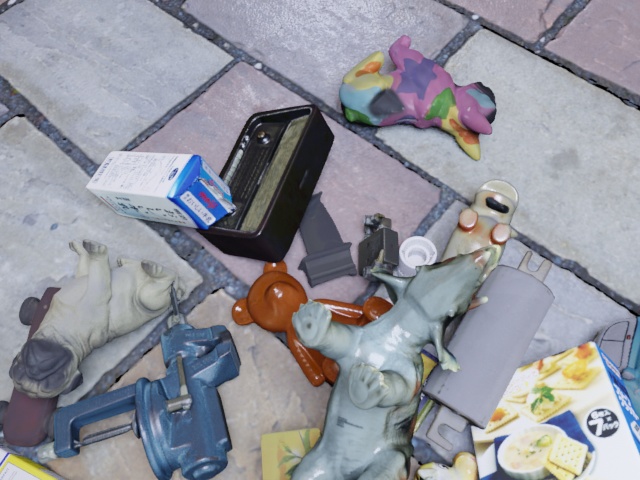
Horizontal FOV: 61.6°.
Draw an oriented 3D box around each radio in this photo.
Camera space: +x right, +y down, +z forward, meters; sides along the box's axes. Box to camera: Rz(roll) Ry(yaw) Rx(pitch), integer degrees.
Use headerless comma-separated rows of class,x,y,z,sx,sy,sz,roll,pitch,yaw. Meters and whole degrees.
radio,-0.078,-0.085,0.776,0.131,0.073,0.229,4,59,34

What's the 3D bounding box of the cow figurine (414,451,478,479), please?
cow figurine,0.115,0.306,0.587,0.098,0.068,0.167,15,63,18

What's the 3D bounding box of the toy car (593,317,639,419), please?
toy car,0.371,0.146,0.632,0.103,0.109,0.161,13,54,28

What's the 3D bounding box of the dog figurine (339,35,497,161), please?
dog figurine,0.160,-0.200,0.826,0.191,0.108,0.219,-36,68,-15

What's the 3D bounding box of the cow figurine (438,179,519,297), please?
cow figurine,0.210,0.008,0.715,0.086,0.127,0.195,25,81,16

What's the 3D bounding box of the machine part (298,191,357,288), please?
machine part,-0.002,-0.002,0.770,0.084,0.039,0.139,-18,64,0

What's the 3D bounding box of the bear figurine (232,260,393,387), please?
bear figurine,-0.015,0.094,0.672,0.196,0.131,0.120,36,68,14

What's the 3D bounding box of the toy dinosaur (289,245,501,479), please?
toy dinosaur,0.050,0.181,0.520,0.131,0.192,0.404,20,95,38

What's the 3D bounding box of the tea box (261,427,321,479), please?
tea box,-0.021,0.299,0.580,0.068,0.098,0.170,-8,61,-1

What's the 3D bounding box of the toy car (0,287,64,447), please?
toy car,-0.358,0.161,0.700,0.089,0.053,0.202,4,67,0

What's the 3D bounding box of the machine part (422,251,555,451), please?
machine part,0.187,0.116,0.598,0.079,0.079,0.243,30,79,18

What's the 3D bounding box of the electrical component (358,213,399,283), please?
electrical component,0.076,0.011,0.730,0.045,0.078,0.102,19,65,-29

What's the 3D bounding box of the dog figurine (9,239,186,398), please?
dog figurine,-0.271,0.111,0.678,0.172,0.121,0.190,21,77,-23

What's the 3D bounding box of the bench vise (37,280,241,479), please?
bench vise,-0.210,0.191,0.640,0.241,0.128,0.224,-17,60,-10
